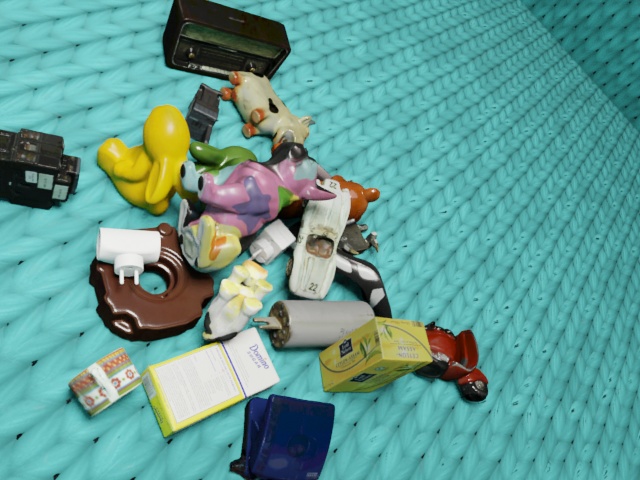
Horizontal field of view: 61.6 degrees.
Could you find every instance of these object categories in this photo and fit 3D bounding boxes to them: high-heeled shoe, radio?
[{"bbox_3d":[0.033,0.069,0.973,0.086,0.145,0.248,-86,154,-75],"label":"high-heeled shoe"},{"bbox_3d":[-0.186,-0.383,1.056,0.229,0.131,0.073,4,62,-33],"label":"radio"}]

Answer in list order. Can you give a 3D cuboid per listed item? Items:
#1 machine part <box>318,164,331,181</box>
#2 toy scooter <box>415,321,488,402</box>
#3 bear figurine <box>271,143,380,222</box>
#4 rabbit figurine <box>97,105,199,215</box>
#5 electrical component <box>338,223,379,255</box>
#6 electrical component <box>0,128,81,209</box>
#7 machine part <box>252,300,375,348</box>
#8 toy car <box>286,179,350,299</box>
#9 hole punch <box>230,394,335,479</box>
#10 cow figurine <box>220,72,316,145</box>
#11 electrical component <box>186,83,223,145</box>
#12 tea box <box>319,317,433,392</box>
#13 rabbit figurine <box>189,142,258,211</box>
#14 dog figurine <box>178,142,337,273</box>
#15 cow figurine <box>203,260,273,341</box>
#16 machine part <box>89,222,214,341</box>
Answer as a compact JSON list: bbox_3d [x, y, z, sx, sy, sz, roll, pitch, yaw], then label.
[{"bbox_3d":[-0.004,-0.119,1.075,0.139,0.039,0.084,46,51,-2],"label":"machine part"},{"bbox_3d":[0.246,0.209,1.009,0.184,0.075,0.135,32,49,-18],"label":"toy scooter"},{"bbox_3d":[0.000,-0.096,0.992,0.196,0.120,0.132,-5,64,-25],"label":"bear figurine"},{"bbox_3d":[-0.251,-0.123,0.816,0.122,0.173,0.162,-4,60,-41],"label":"rabbit figurine"},{"bbox_3d":[0.068,0.000,1.041,0.102,0.045,0.078,-2,65,-35],"label":"electrical component"},{"bbox_3d":[-0.402,-0.096,0.734,0.134,0.115,0.058,10,61,-30],"label":"electrical component"},{"bbox_3d":[0.005,0.138,0.886,0.243,0.079,0.079,6,59,-32],"label":"machine part"},{"bbox_3d":[-0.002,-0.003,0.887,0.073,0.056,0.201,16,85,-19],"label":"toy car"},{"bbox_3d":[-0.044,0.278,0.758,0.142,0.092,0.116,18,57,-29],"label":"hole punch"},{"bbox_3d":[-0.096,-0.248,1.067,0.127,0.085,0.195,-23,72,-39],"label":"cow figurine"},{"bbox_3d":[-0.216,-0.213,0.967,0.048,0.075,0.119,23,54,-22],"label":"electrical component"},{"bbox_3d":[0.083,0.185,0.846,0.098,0.169,0.068,9,57,-28],"label":"tea box"},{"bbox_3d":[-0.159,-0.103,0.929,0.159,0.121,0.170,17,35,-17],"label":"rabbit figurine"},{"bbox_3d":[-0.088,-0.050,0.795,0.219,0.109,0.191,-3,107,-30],"label":"dog figurine"},{"bbox_3d":[-0.125,0.092,0.818,0.068,0.098,0.167,34,15,-4],"label":"cow figurine"},{"bbox_3d":[-0.242,0.059,0.783,0.179,0.056,0.179,16,55,-25],"label":"machine part"}]
